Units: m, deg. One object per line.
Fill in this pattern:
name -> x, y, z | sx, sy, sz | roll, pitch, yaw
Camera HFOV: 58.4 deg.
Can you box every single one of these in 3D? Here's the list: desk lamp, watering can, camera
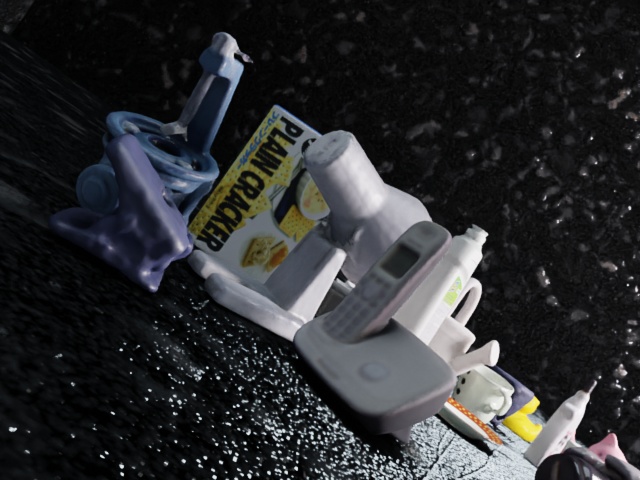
desk lamp -> 0.006, 0.002, 0.625 | 0.204, 0.213, 0.117 | 34, 1, -39
watering can -> 0.211, 0.152, 0.944 | 0.172, 0.194, 0.101 | 36, 1, 16
camera -> 0.315, 0.289, 0.668 | 0.137, 0.101, 0.143 | 35, 1, -16

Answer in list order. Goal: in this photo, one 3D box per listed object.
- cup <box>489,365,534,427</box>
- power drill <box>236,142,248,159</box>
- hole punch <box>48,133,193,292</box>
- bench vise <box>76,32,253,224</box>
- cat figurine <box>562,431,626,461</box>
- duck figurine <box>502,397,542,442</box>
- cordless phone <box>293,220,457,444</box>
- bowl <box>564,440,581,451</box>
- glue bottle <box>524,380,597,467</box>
cup -> 0.332, 0.296, 1.053 | 0.091, 0.095, 0.118 | 35, 1, 9
power drill -> -0.100, -0.081, 1.055 | 0.075, 0.208, 0.230 | 36, 1, 27
hole punch -> -0.143, -0.024, 0.460 | 0.101, 0.091, 0.108 | 35, 1, -15
bench vise -> -0.153, -0.114, 0.620 | 0.122, 0.219, 0.207 | 35, 1, -10
cat figurine -> 0.476, 0.385, 1.006 | 0.067, 0.117, 0.127 | 35, 1, -33
duck figurine -> 0.428, 0.365, 1.211 | 0.104, 0.086, 0.078 | 36, 1, 24
cordless phone -> 0.074, 0.071, 0.517 | 0.094, 0.185, 0.147 | 34, 2, -42
bowl -> 0.410, 0.369, 0.818 | 0.167, 0.074, 0.167 | 35, 1, 0
glue bottle -> 0.409, 0.305, 0.960 | 0.037, 0.173, 0.078 | 36, 1, 37
